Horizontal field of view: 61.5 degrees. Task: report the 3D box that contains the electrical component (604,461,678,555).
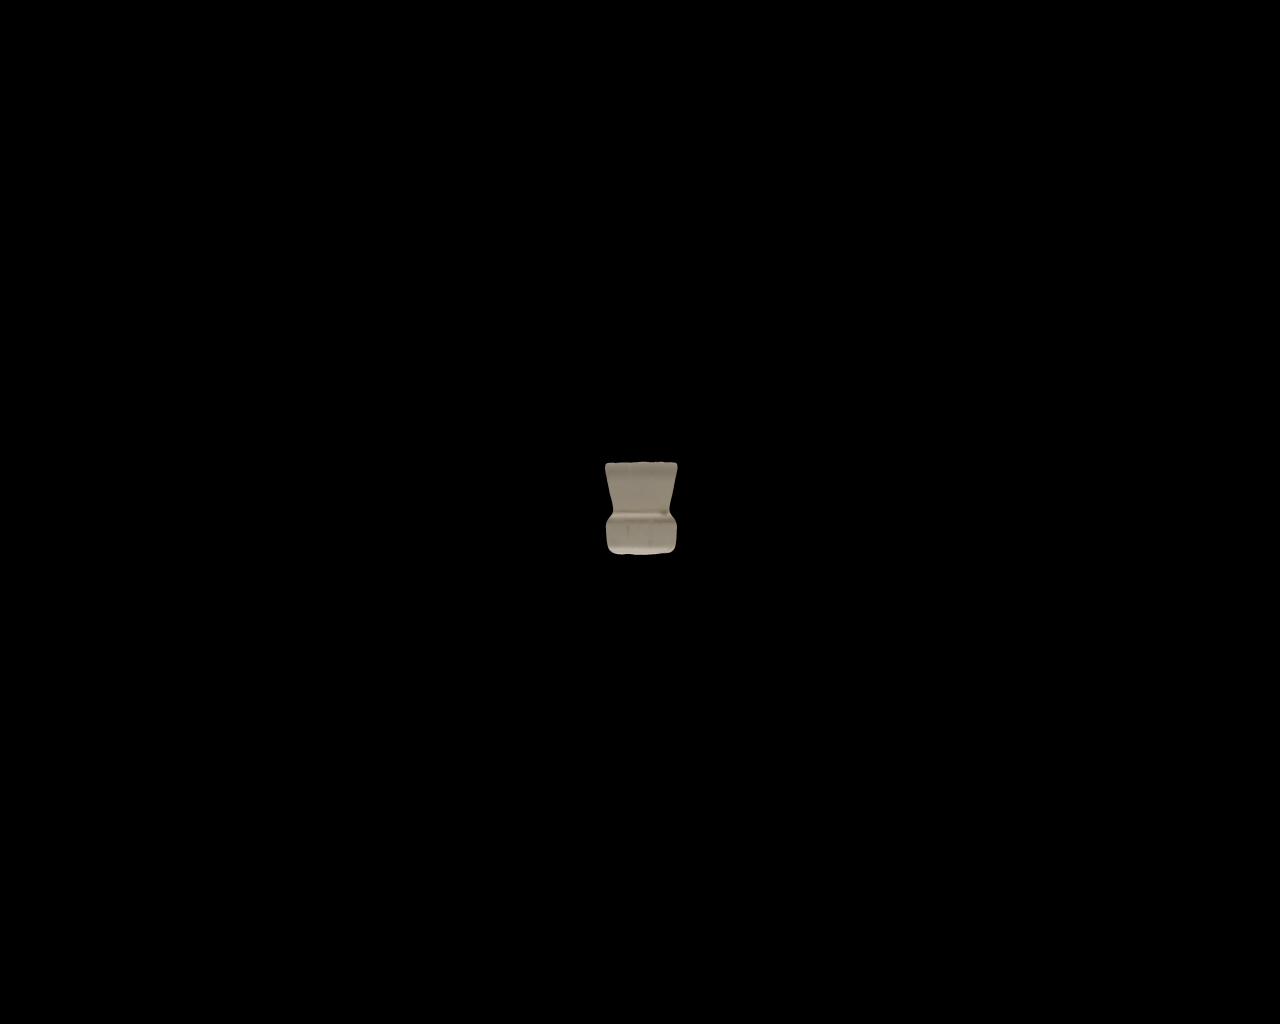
[{"bbox_3d":[0.001,-0.003,0.650,0.045,0.055,0.045,0,0,0],"label":"electrical component"}]
